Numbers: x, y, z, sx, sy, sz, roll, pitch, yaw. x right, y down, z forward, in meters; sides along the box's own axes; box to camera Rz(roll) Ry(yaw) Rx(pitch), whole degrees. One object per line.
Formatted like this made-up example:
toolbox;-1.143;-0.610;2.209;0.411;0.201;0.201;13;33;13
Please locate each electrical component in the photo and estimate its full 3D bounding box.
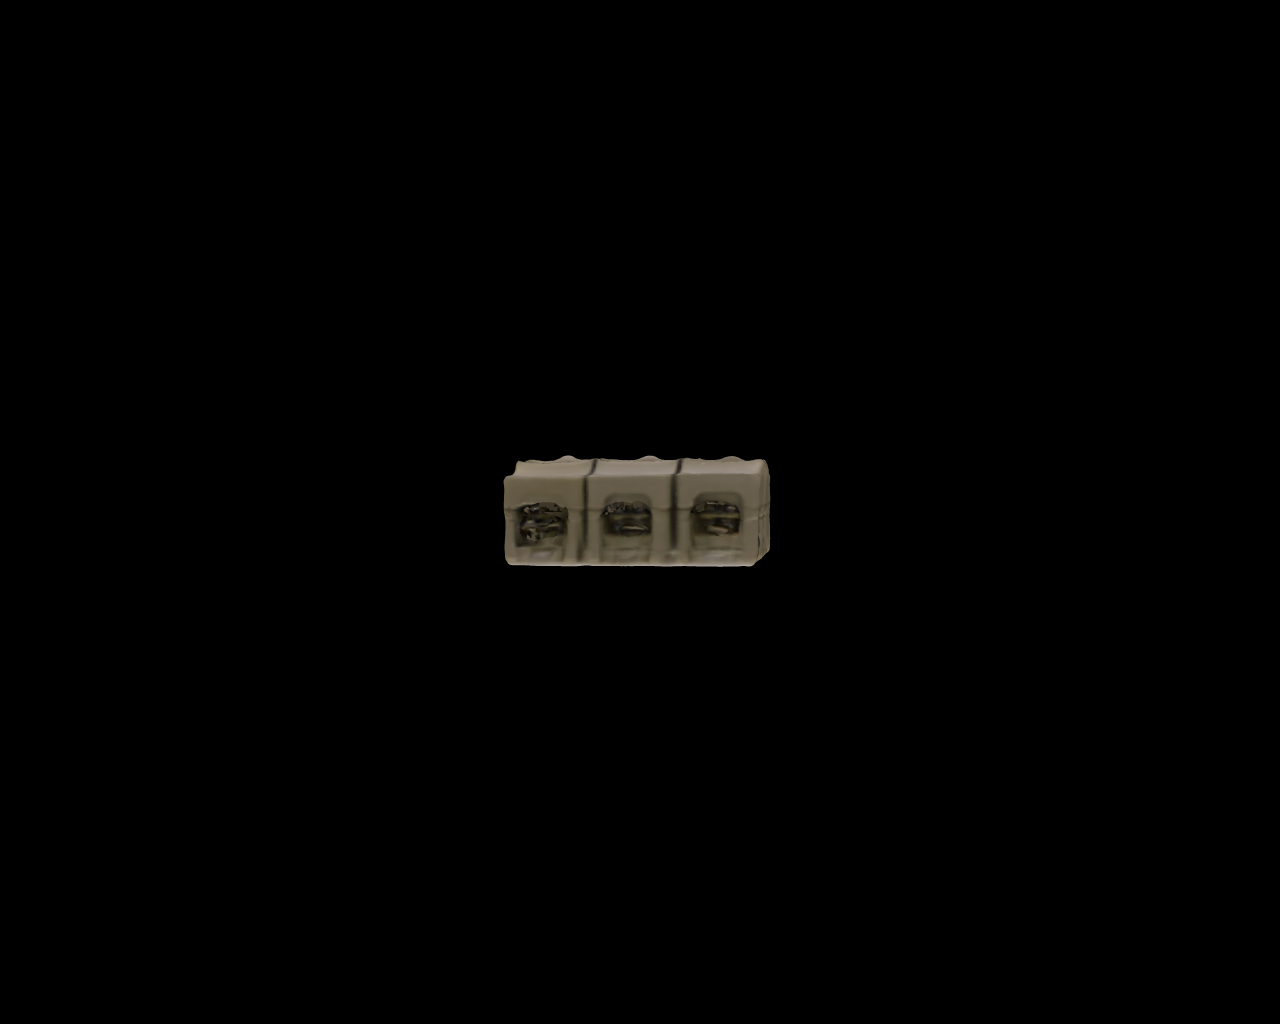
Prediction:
electrical component;0.001;-0.003;0.650;0.150;0.061;0.089;1;4;11
